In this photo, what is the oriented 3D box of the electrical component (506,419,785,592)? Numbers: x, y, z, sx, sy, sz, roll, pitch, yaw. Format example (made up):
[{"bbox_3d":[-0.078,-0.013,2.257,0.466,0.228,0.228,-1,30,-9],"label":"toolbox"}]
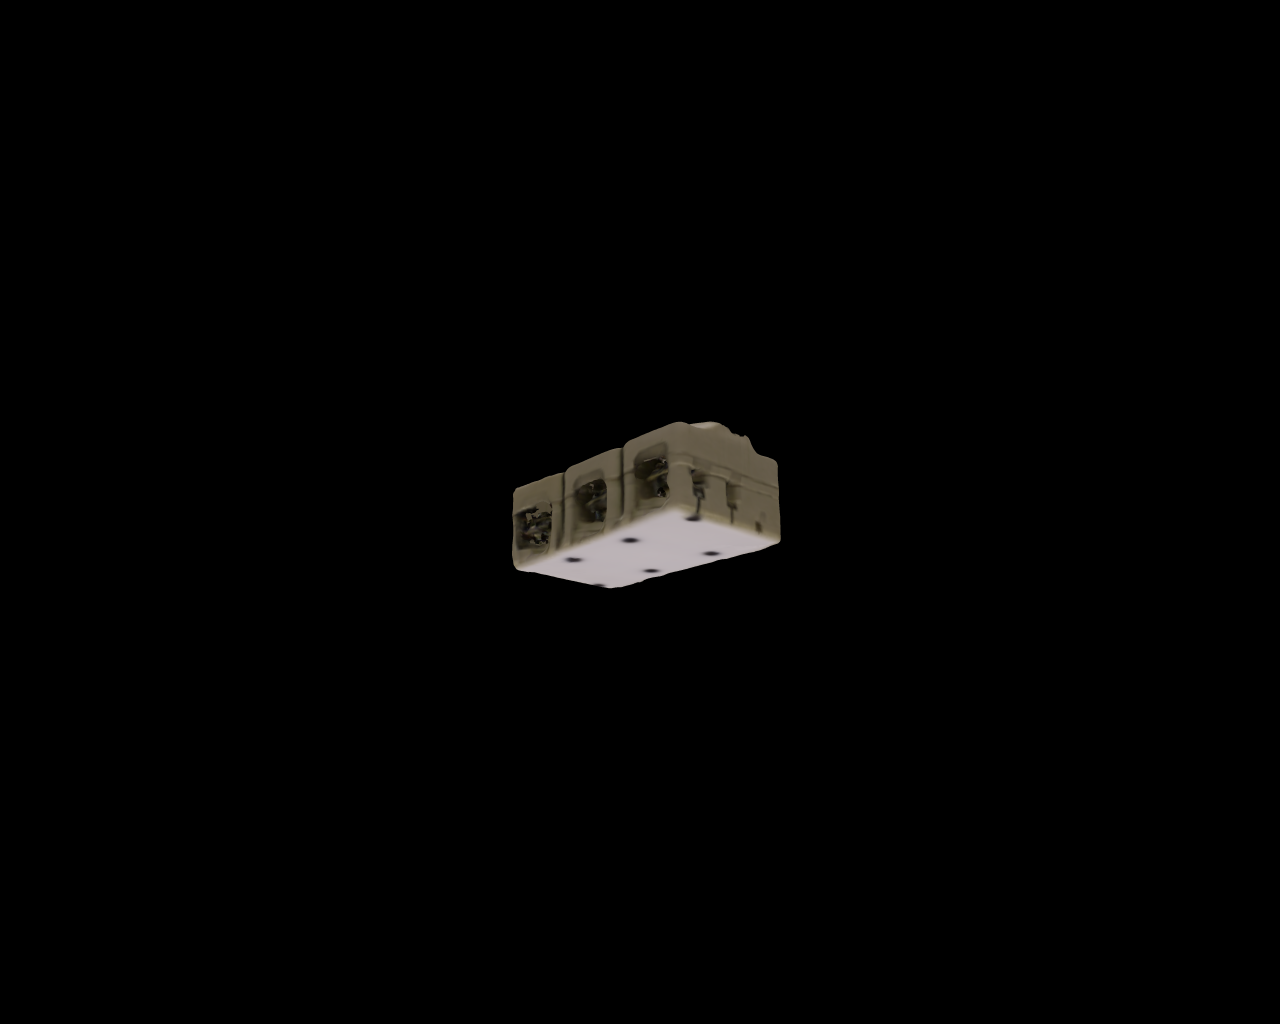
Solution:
[{"bbox_3d":[0.001,-0.003,0.650,0.089,0.062,0.150,17,-26,-41],"label":"electrical component"}]
